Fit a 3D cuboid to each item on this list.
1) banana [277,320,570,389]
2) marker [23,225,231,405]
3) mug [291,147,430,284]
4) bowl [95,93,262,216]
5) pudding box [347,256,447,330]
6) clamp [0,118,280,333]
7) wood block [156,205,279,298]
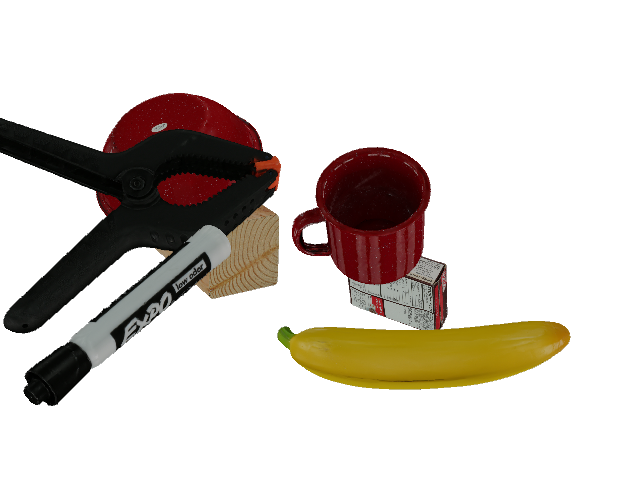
[{"bbox_3d":[0.064,0.070,0.695,0.198,0.037,0.069,1,27,7],"label":"banana"},{"bbox_3d":[-0.085,0.032,0.478,0.020,0.020,0.120,0,32,44],"label":"marker"},{"bbox_3d":[0.034,-0.014,0.889,0.117,0.093,0.081,-15,-37,-6],"label":"mug"},{"bbox_3d":[-0.137,-0.084,0.968,0.162,0.162,0.055,0,-43,19],"label":"bowl"},{"bbox_3d":[0.086,0.050,1.198,0.114,0.039,0.090,17,-38,22],"label":"pudding box"},{"bbox_3d":[-0.128,-0.020,0.729,0.209,0.164,0.036,-5,-27,-10],"label":"clamp"},{"bbox_3d":[-0.138,-0.016,1.287,0.090,0.090,0.206,-12,26,-29],"label":"wood block"}]
